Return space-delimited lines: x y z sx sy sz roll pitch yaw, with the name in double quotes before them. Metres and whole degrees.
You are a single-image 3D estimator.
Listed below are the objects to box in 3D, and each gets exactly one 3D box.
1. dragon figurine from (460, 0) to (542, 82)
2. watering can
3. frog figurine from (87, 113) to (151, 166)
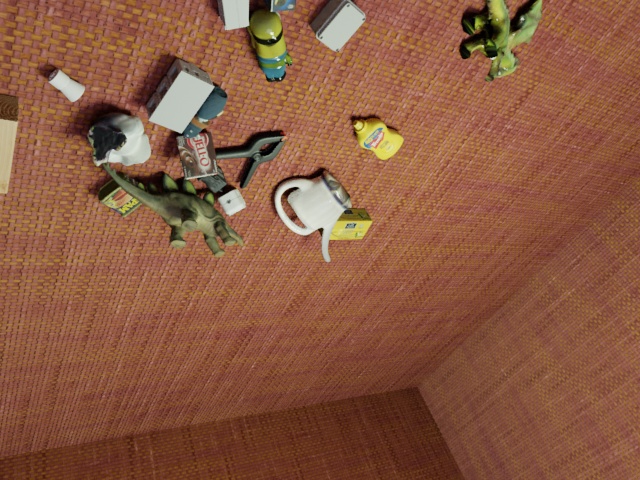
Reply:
"dragon figurine" 0.518 -0.596 1.418 0.245 0.124 0.401 -35 149 -17
"watering can" 0.005 -0.084 1.671 0.223 0.106 0.342 -33 124 12
"frog figurine" -0.471 -0.242 1.241 0.136 0.123 0.161 -52 173 19
